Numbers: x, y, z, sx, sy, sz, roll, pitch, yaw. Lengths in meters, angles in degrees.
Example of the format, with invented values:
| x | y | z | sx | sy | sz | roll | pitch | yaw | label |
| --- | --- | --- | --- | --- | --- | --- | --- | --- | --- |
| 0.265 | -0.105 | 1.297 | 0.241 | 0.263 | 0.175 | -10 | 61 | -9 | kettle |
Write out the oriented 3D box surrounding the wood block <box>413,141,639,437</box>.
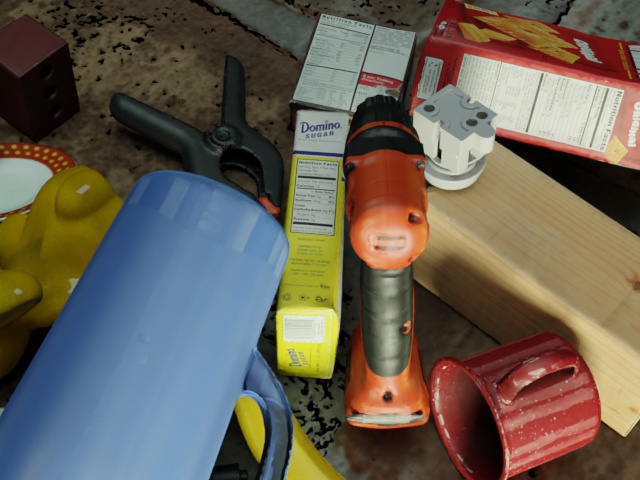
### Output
| x | y | z | sx | sy | sz | roll | pitch | yaw | label |
| --- | --- | --- | --- | --- | --- | --- | --- | --- | --- |
| 0.168 | 0.030 | 0.767 | 0.206 | 0.090 | 0.090 | 38 | 60 | 20 | wood block |

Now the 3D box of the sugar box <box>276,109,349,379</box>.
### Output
| x | y | z | sx | sy | sz | roll | pitch | yaw | label |
| --- | --- | --- | --- | --- | --- | --- | --- | --- | --- |
| -0.005 | 0.001 | 0.774 | 0.048 | 0.093 | 0.176 | 2 | 55 | -1 | sugar box |

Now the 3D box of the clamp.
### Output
| x | y | z | sx | sy | sz | roll | pitch | yaw | label |
| --- | --- | --- | --- | --- | --- | --- | --- | --- | --- |
| -0.091 | -0.074 | 0.852 | 0.120 | 0.039 | 0.171 | -19 | 59 | -15 | clamp |

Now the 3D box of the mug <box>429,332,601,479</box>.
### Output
| x | y | z | sx | sy | sz | roll | pitch | yaw | label |
| --- | --- | --- | --- | --- | --- | --- | --- | --- | --- |
| 0.133 | 0.103 | 0.701 | 0.081 | 0.117 | 0.093 | -17 | 60 | -21 | mug |

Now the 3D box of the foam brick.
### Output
| x | y | z | sx | sy | sz | roll | pitch | yaw | label |
| --- | --- | --- | --- | --- | --- | --- | --- | --- | --- |
| -0.233 | -0.130 | 0.859 | 0.051 | 0.078 | 0.053 | 35 | 60 | 21 | foam brick |

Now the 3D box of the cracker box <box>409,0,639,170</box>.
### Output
| x | y | z | sx | sy | sz | roll | pitch | yaw | label |
| --- | --- | --- | --- | --- | --- | --- | --- | --- | --- |
| 0.188 | -0.127 | 0.845 | 0.214 | 0.072 | 0.164 | 14 | 24 | 7 | cracker box |

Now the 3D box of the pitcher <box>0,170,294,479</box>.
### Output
| x | y | z | sx | sy | sz | roll | pitch | yaw | label |
| --- | --- | --- | --- | --- | --- | --- | --- | --- | --- |
| -0.098 | 0.089 | 0.633 | 0.145 | 0.149 | 0.242 | 4 | 61 | 37 | pitcher |

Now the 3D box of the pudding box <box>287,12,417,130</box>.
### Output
| x | y | z | sx | sy | sz | roll | pitch | yaw | label |
| --- | --- | --- | --- | --- | --- | --- | --- | --- | --- |
| 0.028 | -0.136 | 0.904 | 0.090 | 0.039 | 0.113 | 12 | 54 | 6 | pudding box |

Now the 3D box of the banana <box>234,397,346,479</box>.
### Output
| x | y | z | sx | sy | sz | roll | pitch | yaw | label |
| --- | --- | --- | --- | --- | --- | --- | --- | --- | --- |
| 0.000 | 0.147 | 0.697 | 0.198 | 0.037 | 0.069 | 36 | 93 | 25 | banana |

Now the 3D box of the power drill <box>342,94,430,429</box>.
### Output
| x | y | z | sx | sy | sz | roll | pitch | yaw | label |
| --- | --- | --- | --- | --- | --- | --- | --- | --- | --- |
| 0.042 | 0.014 | 0.704 | 0.057 | 0.188 | 0.184 | -1 | 30 | 4 | power drill |

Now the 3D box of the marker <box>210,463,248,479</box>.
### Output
| x | y | z | sx | sy | sz | roll | pitch | yaw | label |
| --- | --- | --- | --- | --- | --- | --- | --- | --- | --- |
| -0.108 | 0.160 | 0.702 | 0.121 | 0.020 | 0.020 | -3 | 56 | -6 | marker |
